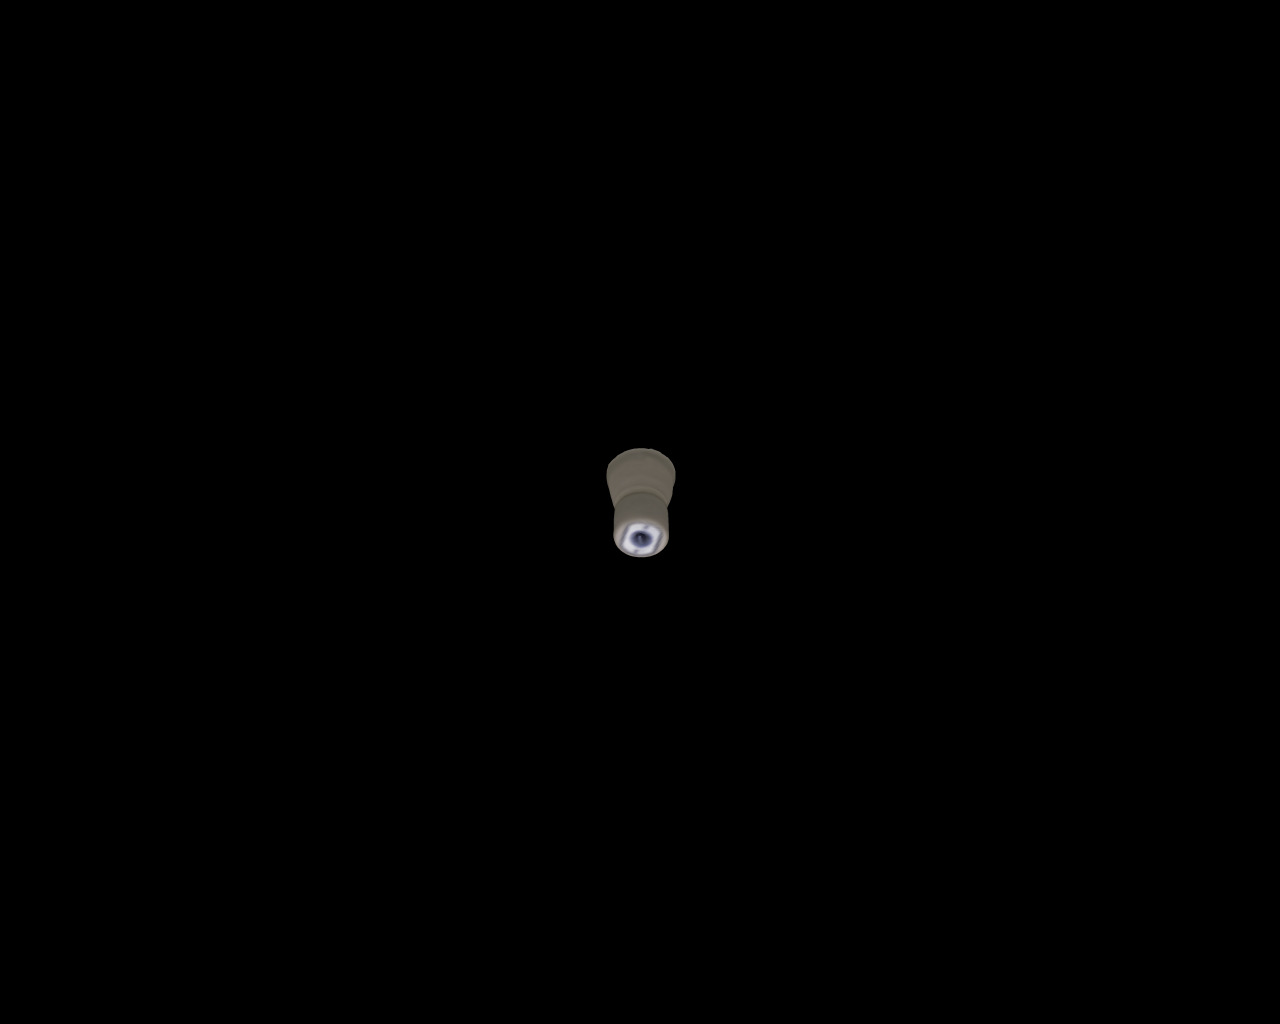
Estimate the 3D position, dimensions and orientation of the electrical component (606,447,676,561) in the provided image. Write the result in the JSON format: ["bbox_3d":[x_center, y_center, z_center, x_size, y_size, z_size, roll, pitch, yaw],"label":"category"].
[{"bbox_3d":[0.001,-0.003,0.650,0.044,0.044,0.065,0,40,0],"label":"electrical component"}]
